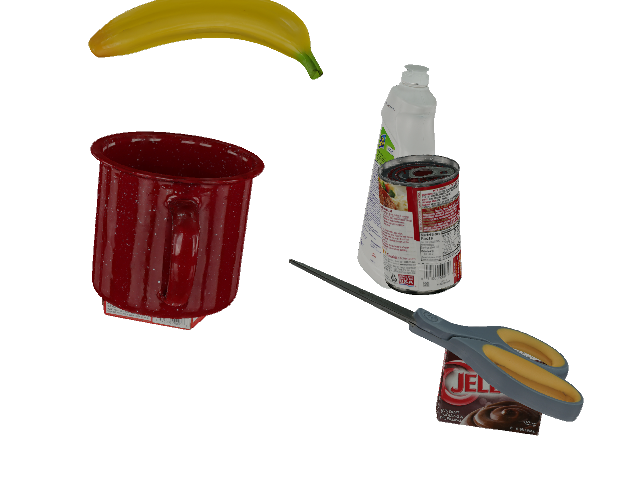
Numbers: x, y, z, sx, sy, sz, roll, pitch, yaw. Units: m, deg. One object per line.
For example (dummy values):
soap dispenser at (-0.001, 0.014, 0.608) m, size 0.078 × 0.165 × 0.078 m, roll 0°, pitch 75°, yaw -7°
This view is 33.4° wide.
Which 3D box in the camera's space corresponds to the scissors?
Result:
scissors at (0.082, 0.054, 0.695) m, size 0.202 × 0.016 × 0.096 m, roll 31°, pitch 20°, yaw 17°

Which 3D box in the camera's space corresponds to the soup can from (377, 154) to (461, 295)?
soup can at (0.085, -0.013, 0.899) m, size 0.068 × 0.102 × 0.068 m, roll -4°, pitch 23°, yaw 2°

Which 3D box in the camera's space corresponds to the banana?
banana at (-0.094, -0.179, 0.904) m, size 0.198 × 0.069 × 0.037 m, roll 5°, pitch -34°, yaw 0°

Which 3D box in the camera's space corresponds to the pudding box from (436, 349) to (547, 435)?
pudding box at (0.187, 0.157, 1.156) m, size 0.113 × 0.090 × 0.039 m, roll 7°, pitch 22°, yaw 4°

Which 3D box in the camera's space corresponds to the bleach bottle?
bleach bottle at (0.098, -0.076, 1.242) m, size 0.068 × 0.251 × 0.103 m, roll -2°, pitch 23°, yaw -22°

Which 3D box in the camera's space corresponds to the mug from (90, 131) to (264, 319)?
mug at (-0.079, -0.004, 0.574) m, size 0.093 × 0.081 × 0.117 m, roll 3°, pitch 19°, yaw -17°

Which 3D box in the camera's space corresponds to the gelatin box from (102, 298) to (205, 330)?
gelatin box at (-0.140, 0.047, 0.958) m, size 0.089 × 0.030 × 0.073 m, roll 9°, pitch 21°, yaw 18°
